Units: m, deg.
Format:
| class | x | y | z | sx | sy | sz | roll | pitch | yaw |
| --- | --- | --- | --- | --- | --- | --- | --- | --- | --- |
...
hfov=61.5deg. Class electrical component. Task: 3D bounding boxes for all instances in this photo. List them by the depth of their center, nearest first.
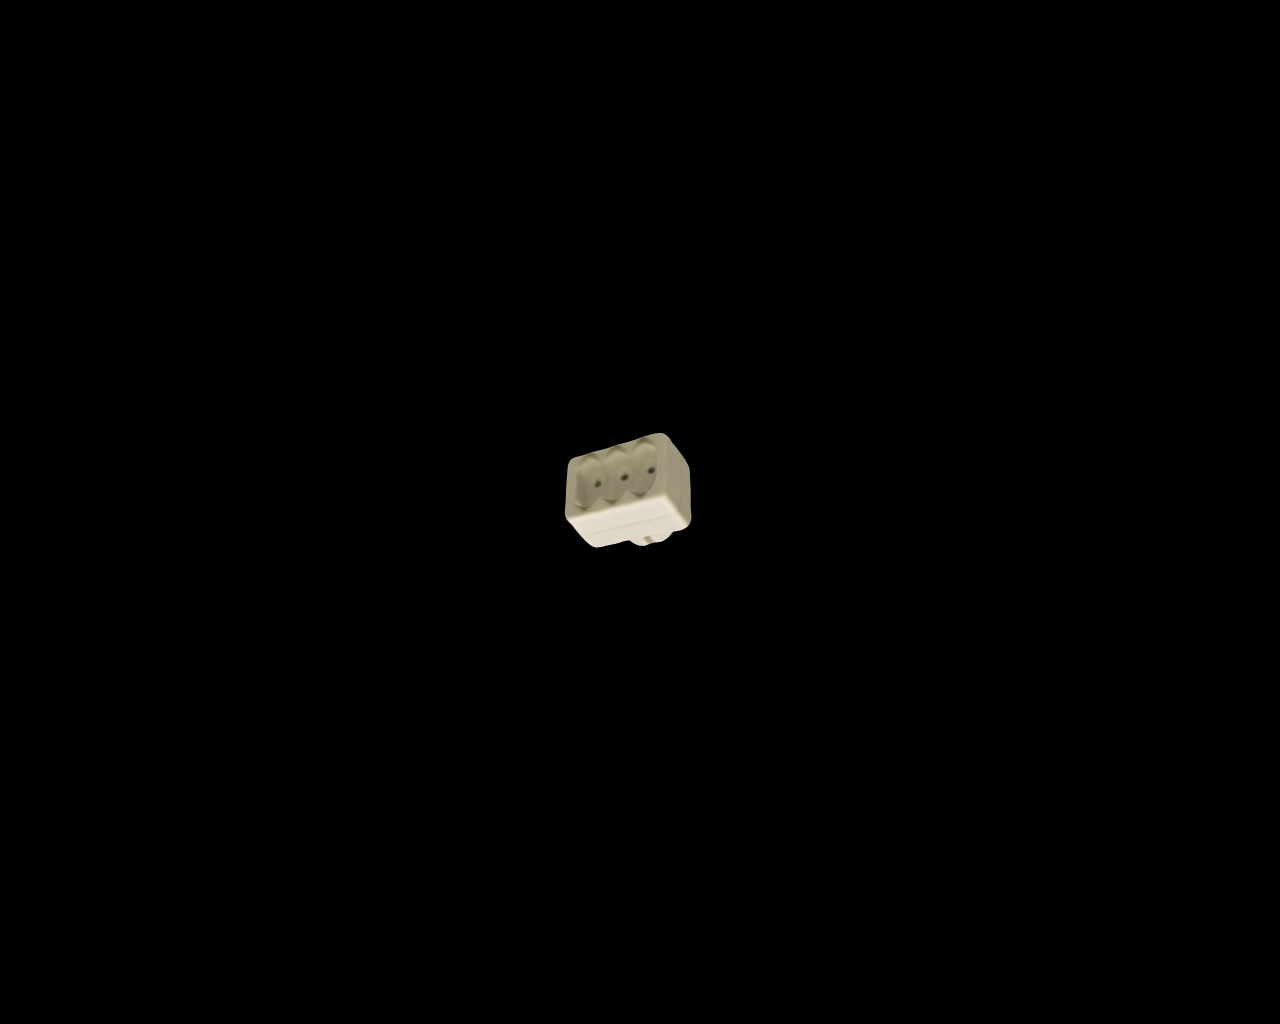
| class | x | y | z | sx | sy | sz | roll | pitch | yaw |
| --- | --- | --- | --- | --- | --- | --- | --- | --- | --- |
| electrical component | 0.001 | -0.003 | 0.650 | 0.066 | 0.047 | 0.076 | -14 | -36 | 20 |
